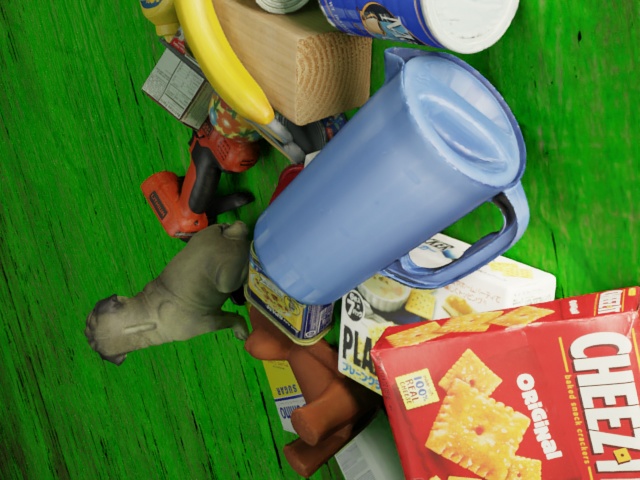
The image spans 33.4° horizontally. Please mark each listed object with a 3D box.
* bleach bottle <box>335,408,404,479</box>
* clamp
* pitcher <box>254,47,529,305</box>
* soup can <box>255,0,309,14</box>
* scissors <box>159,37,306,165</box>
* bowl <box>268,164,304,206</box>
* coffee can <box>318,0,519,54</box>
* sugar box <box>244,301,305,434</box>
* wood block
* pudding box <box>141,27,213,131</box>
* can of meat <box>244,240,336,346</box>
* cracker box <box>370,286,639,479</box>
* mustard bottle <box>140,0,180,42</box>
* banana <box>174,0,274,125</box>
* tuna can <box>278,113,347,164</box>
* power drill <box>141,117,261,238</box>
[{"bbox_3d":[0.054,0.230,1.206,0.251,0.067,0.103,61,144,17],"label":"bleach bottle"},{"bbox_3d":[-0.152,-0.032,1.388,0.210,0.036,0.165,41,136,34],"label":"clamp"},{"bbox_3d":[0.056,-0.033,0.919,0.243,0.144,0.149,-40,41,40],"label":"pitcher"},{"bbox_3d":[-0.046,-0.269,1.023,0.102,0.068,0.068,-115,24,-49],"label":"soup can"},{"bbox_3d":[-0.092,-0.150,1.088,0.202,0.016,0.096,42,174,-1],"label":"scissors"},{"bbox_3d":[-0.007,0.001,1.132,0.162,0.055,0.162,39,151,26],"label":"bowl"},{"bbox_3d":[0.077,-0.210,0.864,0.141,0.102,0.103,22,126,50],"label":"coffee can"},{"bbox_3d":[-0.032,0.153,1.306,0.093,0.048,0.176,-1,106,58],"label":"sugar box"},{"bbox_3d":[-0.048,-0.202,1.073,0.206,0.090,0.090,36,136,41],"label":"wood block"},{"bbox_3d":[-0.143,-0.194,1.222,0.090,0.039,0.113,40,102,37],"label":"pudding box"},{"bbox_3d":[-0.029,0.045,1.092,0.102,0.057,0.084,40,149,22],"label":"can of meat"},{"bbox_3d":[0.165,0.139,0.862,0.214,0.072,0.164,-11,102,21],"label":"cracker box"},{"bbox_3d":[-0.187,-0.318,1.251,0.096,0.058,0.191,13,119,53],"label":"mustard bottle"},{"bbox_3d":[-0.102,-0.194,1.035,0.070,0.037,0.198,-26,87,62],"label":"banana"},{"bbox_3d":[-0.006,-0.111,1.118,0.086,0.033,0.086,35,136,43],"label":"tuna can"},{"bbox_3d":[-0.157,-0.109,1.301,0.184,0.057,0.188,57,135,29],"label":"power drill"}]
